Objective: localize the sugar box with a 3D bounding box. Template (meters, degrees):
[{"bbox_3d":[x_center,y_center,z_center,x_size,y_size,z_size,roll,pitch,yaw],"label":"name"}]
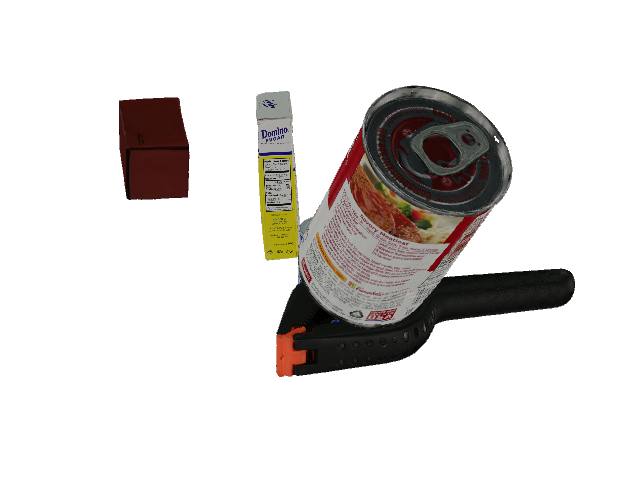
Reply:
[{"bbox_3d":[-0.050,-0.075,1.239,0.048,0.176,0.093,-6,26,-1],"label":"sugar box"}]

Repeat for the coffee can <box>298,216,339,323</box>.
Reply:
[{"bbox_3d":[0.019,0.047,1.473,0.103,0.140,0.103,2,24,-1],"label":"coffee can"}]

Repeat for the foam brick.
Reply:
[{"bbox_3d":[-0.140,-0.077,0.890,0.053,0.051,0.078,-3,39,-12],"label":"foam brick"}]

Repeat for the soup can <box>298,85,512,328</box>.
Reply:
[{"bbox_3d":[0.035,-0.012,0.488,0.068,0.068,0.102,0,-33,-21],"label":"soup can"}]

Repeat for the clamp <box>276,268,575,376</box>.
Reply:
[{"bbox_3d":[0.041,0.033,0.699,0.209,0.036,0.165,-20,32,-37],"label":"clamp"}]
